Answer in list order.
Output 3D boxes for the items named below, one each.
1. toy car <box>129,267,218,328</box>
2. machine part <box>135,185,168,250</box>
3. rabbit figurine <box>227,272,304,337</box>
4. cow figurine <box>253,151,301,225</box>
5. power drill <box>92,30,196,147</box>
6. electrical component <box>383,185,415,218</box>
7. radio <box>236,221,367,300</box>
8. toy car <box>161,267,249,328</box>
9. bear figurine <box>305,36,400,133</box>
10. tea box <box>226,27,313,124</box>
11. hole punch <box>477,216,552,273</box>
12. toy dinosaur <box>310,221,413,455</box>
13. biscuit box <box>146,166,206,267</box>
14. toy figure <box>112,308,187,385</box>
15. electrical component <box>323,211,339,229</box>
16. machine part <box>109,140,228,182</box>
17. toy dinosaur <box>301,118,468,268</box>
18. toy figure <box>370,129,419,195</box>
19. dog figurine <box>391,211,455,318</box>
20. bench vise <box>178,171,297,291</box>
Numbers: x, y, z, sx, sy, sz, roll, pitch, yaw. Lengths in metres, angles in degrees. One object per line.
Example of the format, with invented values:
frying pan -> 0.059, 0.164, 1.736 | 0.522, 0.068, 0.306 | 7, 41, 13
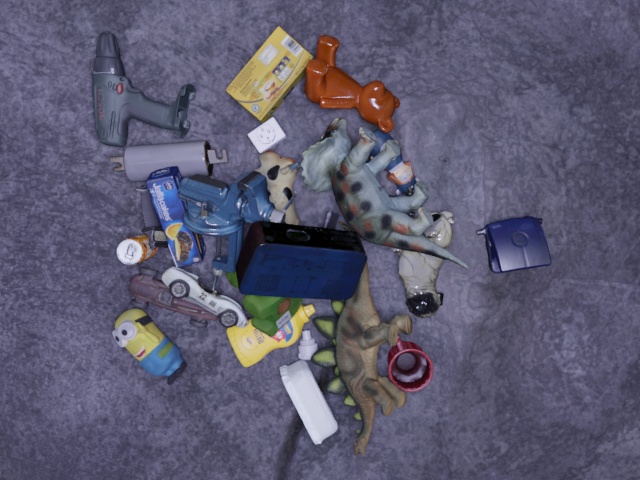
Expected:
toy car -> -0.315, 0.125, 1.160 | 0.202, 0.053, 0.089 | 20, 92, 0
machine part -> -0.348, -0.049, 1.137 | 0.039, 0.084, 0.138 | -16, 87, 27
rabbit figurine -> -0.120, 0.084, 1.114 | 0.170, 0.121, 0.159 | 35, 73, 32
cow figurine -> -0.089, -0.090, 1.121 | 0.127, 0.085, 0.194 | -13, 93, 8
power drill -> -0.368, -0.300, 1.106 | 0.207, 0.086, 0.231 | 9, 97, -4
electrical component -> 0.152, -0.079, 1.127 | 0.102, 0.078, 0.045 | 4, 68, 5
radio -> -0.033, 0.041, 1.009 | 0.229, 0.073, 0.131 | 5, 128, -22
toy car -> -0.234, 0.120, 1.106 | 0.202, 0.073, 0.056 | 32, 86, -8
bear figurine -> 0.071, -0.303, 1.076 | 0.196, 0.131, 0.120 | 20, 59, 5
tea box -> -0.101, -0.334, 1.104 | 0.098, 0.068, 0.169 | 42, 95, -3
hole punch -> 0.412, 0.011, 1.124 | 0.142, 0.092, 0.115 | -10, 92, 5
toy dinosaur -> 0.080, 0.192, 1.101 | 0.199, 0.105, 0.471 | -1, 80, 32
biscuit box -> -0.293, -0.046, 1.103 | 0.059, 0.063, 0.202 | -12, 118, 4
toy figure -> -0.366, 0.227, 1.157 | 0.082, 0.089, 0.180 | -44, 102, 3
electrical component -> -0.002, -0.003, 1.126 | 0.074, 0.048, 0.119 | 16, 86, -45
machine part -> -0.314, -0.163, 1.119 | 0.243, 0.079, 0.079 | -4, 96, 0
toy dinosaur -> 0.100, -0.075, 1.046 | 0.192, 0.131, 0.405 | -37, 77, 35
toy figure -> 0.154, -0.158, 1.125 | 0.064, 0.058, 0.154 | -35, 96, 21
dog figurine -> 0.236, 0.053, 1.134 | 0.172, 0.121, 0.190 | -27, 109, 6
bench vise -> -0.174, -0.025, 1.054 | 0.224, 0.129, 0.240 | 12, 121, 4
